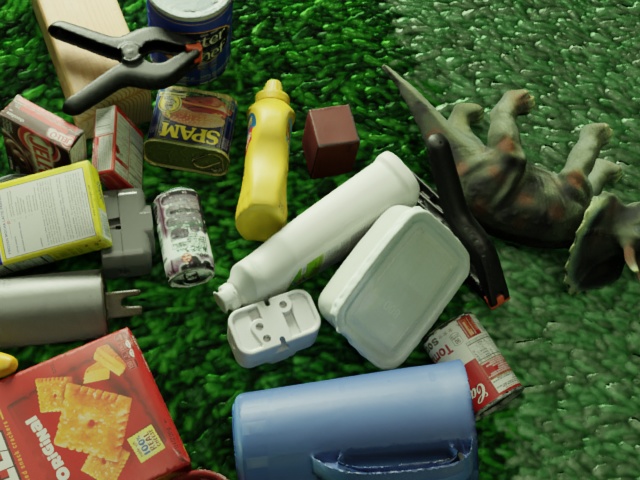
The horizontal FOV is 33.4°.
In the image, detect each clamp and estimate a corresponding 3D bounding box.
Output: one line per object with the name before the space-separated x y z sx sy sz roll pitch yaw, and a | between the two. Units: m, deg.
clamp | -0.221 -0.209 1.198 0.171 0.039 0.120 -17 74 -20
clamp | 0.150 -0.018 1.219 0.036 0.165 0.210 -29 95 -14

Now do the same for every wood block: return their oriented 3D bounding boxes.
wood block | -0.278 -0.237 1.275 0.090 0.090 0.206 -18 69 -15

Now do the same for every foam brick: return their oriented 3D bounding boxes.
foam brick | 0.012 -0.115 1.259 0.053 0.078 0.051 -10 66 -13

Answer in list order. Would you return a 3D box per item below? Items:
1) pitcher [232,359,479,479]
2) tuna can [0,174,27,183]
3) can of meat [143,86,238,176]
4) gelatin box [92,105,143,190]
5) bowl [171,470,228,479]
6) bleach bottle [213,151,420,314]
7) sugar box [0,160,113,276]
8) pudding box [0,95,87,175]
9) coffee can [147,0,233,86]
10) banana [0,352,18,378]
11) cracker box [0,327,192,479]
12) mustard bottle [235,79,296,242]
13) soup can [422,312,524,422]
pitcher | 0.037 0.201 1.075 0.243 0.149 0.145 -6 62 -1
tuna can | -0.340 -0.031 1.205 0.086 0.034 0.086 2 65 -5
can of meat | -0.151 -0.130 1.259 0.102 0.057 0.084 10 62 -3
gelatin box | -0.232 -0.098 1.224 0.030 0.073 0.089 -9 66 15
bowl | -0.115 0.310 1.038 0.162 0.055 0.162 -19 55 29
bleach bottle | -0.008 0.001 1.188 0.250 0.103 0.068 -32 69 -20
sugar box | -0.320 -0.017 1.149 0.176 0.048 0.093 -14 76 4
pudding box | -0.307 -0.101 1.196 0.090 0.113 0.039 29 62 7
coffee can | -0.155 -0.264 1.272 0.102 0.140 0.103 2 65 -5
banana | -0.404 0.155 1.096 0.197 0.037 0.070 -27 44 -6
cracker box | -0.259 0.206 1.085 0.213 0.072 0.164 -23 70 -15
mustard bottle | -0.060 -0.101 1.233 0.058 0.096 0.191 6 65 -3
soup can | 0.166 0.138 1.165 0.068 0.068 0.102 -27 71 -17
